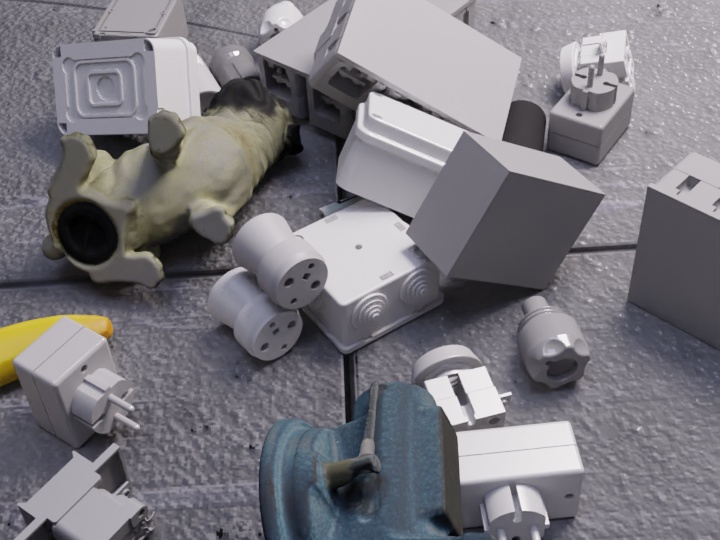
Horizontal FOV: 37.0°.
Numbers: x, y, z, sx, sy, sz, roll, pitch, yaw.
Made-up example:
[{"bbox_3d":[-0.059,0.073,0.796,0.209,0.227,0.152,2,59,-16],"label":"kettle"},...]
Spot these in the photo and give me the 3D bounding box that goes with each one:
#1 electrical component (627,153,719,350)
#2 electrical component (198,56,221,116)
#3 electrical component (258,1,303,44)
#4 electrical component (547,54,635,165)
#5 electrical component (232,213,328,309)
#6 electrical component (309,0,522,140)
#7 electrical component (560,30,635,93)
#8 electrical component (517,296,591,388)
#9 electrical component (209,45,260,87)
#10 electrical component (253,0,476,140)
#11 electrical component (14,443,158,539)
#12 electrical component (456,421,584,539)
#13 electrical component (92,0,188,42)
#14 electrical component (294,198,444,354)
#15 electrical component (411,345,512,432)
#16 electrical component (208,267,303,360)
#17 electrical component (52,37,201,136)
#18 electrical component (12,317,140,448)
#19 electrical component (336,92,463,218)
[{"bbox_3d":[0.276,0.009,0.697,0.186,0.105,0.060,32,54,31],"label":"electrical component"},{"bbox_3d":[-0.148,-0.159,0.946,0.043,0.043,0.081,-19,46,-15],"label":"electrical component"},{"bbox_3d":[-0.072,-0.231,1.015,0.043,0.043,0.062,0,43,4],"label":"electrical component"},{"bbox_3d":[0.190,-0.139,0.877,0.047,0.076,0.065,23,50,26],"label":"electrical component"},{"bbox_3d":[-0.053,-0.006,0.721,0.045,0.045,0.055,-28,48,-23],"label":"electrical component"},{"bbox_3d":[0.043,-0.157,0.859,0.150,0.062,0.089,26,62,-19],"label":"electrical component"},{"bbox_3d":[0.204,-0.175,0.928,0.055,0.066,0.048,-3,55,23],"label":"electrical component"},{"bbox_3d":[0.125,0.044,0.717,0.043,0.043,0.062,-10,43,-6],"label":"electrical component"},{"bbox_3d":[-0.108,-0.172,0.960,0.040,0.040,0.046,-20,52,-16],"label":"electrical component"},{"bbox_3d":[0.009,-0.196,0.960,0.105,0.060,0.186,28,52,28],"label":"electrical component"},{"bbox_3d":[-0.158,0.148,0.631,0.064,0.042,0.081,26,52,23],"label":"electrical component"},{"bbox_3d":[0.087,0.134,0.623,0.083,0.047,0.075,-6,44,-2],"label":"electrical component"},{"bbox_3d":[-0.201,-0.209,0.989,0.062,0.061,0.096,4,45,8],"label":"electrical component"},{"bbox_3d":[0.000,0.000,0.767,0.100,0.048,0.100,-27,48,-22],"label":"electrical component"},{"bbox_3d":[0.061,0.081,0.682,0.066,0.048,0.055,-13,52,-9],"label":"electrical component"},{"bbox_3d":[-0.072,0.030,0.744,0.045,0.045,0.055,-31,50,-25],"label":"electrical component"},{"bbox_3d":[-0.193,-0.151,0.893,0.113,0.078,0.057,3,11,29],"label":"electrical component"},{"bbox_3d":[-0.171,0.079,0.685,0.077,0.065,0.047,24,50,25],"label":"electrical component"},{"bbox_3d":[0.044,-0.079,0.799,0.113,0.057,0.078,22,23,-8],"label":"electrical component"}]
